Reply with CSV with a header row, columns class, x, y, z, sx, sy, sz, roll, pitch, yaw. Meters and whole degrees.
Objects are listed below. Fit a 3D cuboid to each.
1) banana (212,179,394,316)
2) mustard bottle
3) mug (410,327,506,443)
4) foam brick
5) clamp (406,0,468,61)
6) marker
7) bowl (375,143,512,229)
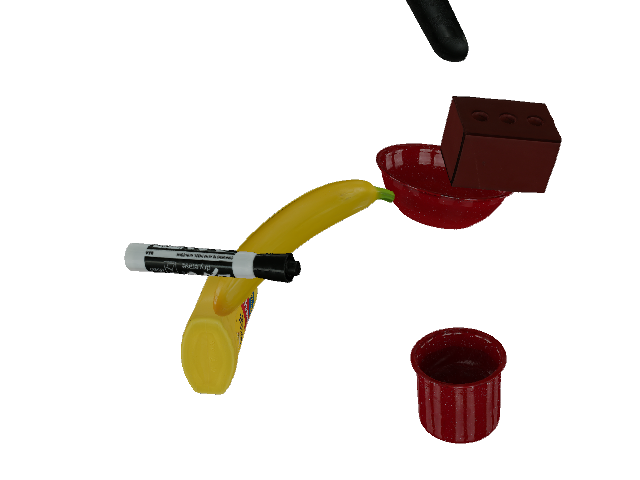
class,x,y,z,sx,sy,sz,roll,pitch,yaw
banana,-0.024,-0.001,0.955,0.198,0.069,0.037,-33,42,3
mustard bottle,-0.106,0.078,1.171,0.058,0.096,0.191,1,27,6
mug,0.141,0.139,1.066,0.093,0.081,0.117,8,35,21
foam brick,0.138,-0.073,0.821,0.078,0.051,0.053,3,39,-9
clamp,0.045,-0.227,0.736,0.210,0.164,0.036,25,-24,-13
marker,-0.070,0.014,0.691,0.121,0.020,0.020,3,1,21
bowl,0.137,-0.057,1.214,0.162,0.055,0.162,8,25,-4
